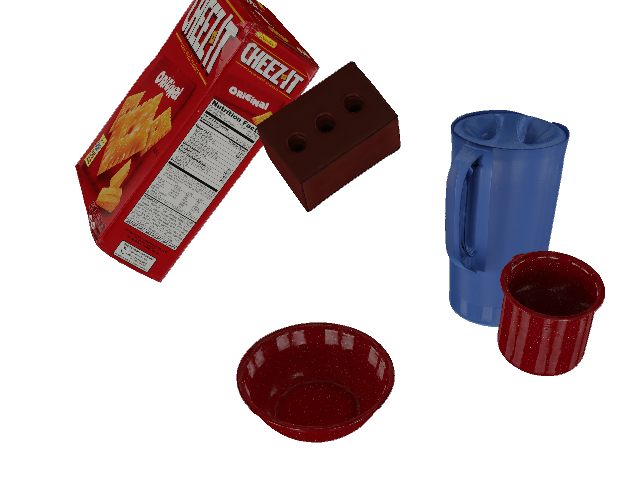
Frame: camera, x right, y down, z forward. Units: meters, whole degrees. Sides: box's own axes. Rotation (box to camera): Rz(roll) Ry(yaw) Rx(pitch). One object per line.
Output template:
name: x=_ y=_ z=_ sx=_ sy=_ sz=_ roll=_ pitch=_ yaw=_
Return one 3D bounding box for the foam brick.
foam brick: x=0.006 y=-0.067 z=0.694 sx=0.078 sy=0.053 sz=0.051 roll=-36 pitch=-18 yaw=-5

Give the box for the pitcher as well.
pitcher: x=0.206 y=-0.021 z=1.253 sx=0.149 sy=0.243 sz=0.145 roll=-1 pitch=25 yaw=-4

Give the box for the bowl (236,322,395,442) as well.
bowl: x=-0.004 y=0.156 z=1.099 sx=0.162 sy=0.055 sz=0.162 roll=-2 pitch=35 yaw=1

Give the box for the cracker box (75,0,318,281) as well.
cracker box: x=-0.110 y=-0.097 z=0.867 sx=0.072 sy=0.214 sz=0.164 roll=31 pitch=14 yaw=-29

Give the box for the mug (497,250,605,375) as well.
mug: x=0.203 y=0.062 z=0.987 sx=0.093 sy=0.081 sz=0.117 roll=-12 pitch=41 yaw=-15
